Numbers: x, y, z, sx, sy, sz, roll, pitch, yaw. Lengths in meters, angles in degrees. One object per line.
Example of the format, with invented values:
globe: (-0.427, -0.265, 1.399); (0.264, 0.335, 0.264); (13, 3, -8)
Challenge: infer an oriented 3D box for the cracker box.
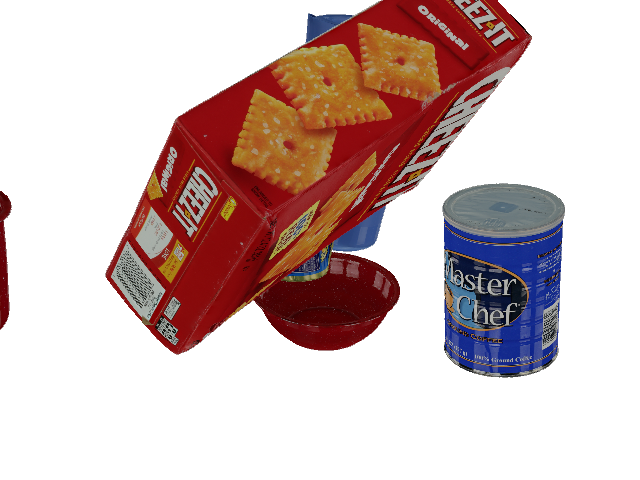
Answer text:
cracker box: (-0.001, -0.043, 0.584); (0.213, 0.072, 0.164); (-35, -10, -35)

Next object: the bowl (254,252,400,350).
bowl: (0.005, 0.072, 1.160); (0.162, 0.055, 0.162); (1, 28, -1)

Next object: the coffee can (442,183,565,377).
coffee can: (0.159, 0.033, 0.934); (0.103, 0.140, 0.103); (-3, 25, 1)

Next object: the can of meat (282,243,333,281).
can of meat: (-0.020, -0.025, 0.847); (0.057, 0.084, 0.102); (-2, 23, 8)

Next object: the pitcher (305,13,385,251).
pitcher: (0.038, -0.113, 1.139); (0.145, 0.243, 0.149); (9, 17, -5)

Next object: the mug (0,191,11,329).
mug: (-0.247, 0.020, 0.659); (0.117, 0.081, 0.093); (-18, 32, -38)
